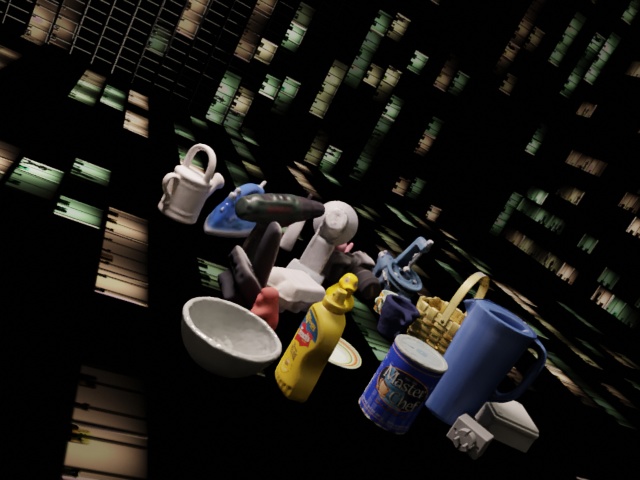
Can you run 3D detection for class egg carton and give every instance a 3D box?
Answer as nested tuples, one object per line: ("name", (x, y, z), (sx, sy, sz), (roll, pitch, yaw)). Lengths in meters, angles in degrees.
("egg carton", (-0.059, 0.112, 1.258), (0.107, 0.069, 0.151), (39, 18, 36))

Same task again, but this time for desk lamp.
("desk lamp", (0.014, 0.005, 1.473), (0.118, 0.213, 0.203), (29, 14, 2))

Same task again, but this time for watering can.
("watering can", (-0.314, -0.147, 1.426), (0.101, 0.194, 0.173), (30, 14, 8))

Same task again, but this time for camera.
("camera", (0.102, 0.093, 1.561), (0.144, 0.101, 0.136), (19, 17, -33))

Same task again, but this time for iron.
("iron", (-0.216, -0.091, 1.525), (0.118, 0.141, 0.259), (31, 14, 9))

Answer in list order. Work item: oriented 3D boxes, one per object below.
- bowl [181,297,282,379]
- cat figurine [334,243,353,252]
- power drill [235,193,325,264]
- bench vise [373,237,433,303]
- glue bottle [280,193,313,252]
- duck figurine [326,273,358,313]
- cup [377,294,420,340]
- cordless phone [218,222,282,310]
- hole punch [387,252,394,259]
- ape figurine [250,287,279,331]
("bowl", (-0.150, 0.165, 0.898), (0.167, 0.074, 0.167), (26, 14, -7))
("cat figurine", (0.053, 0.027, 1.665), (0.067, 0.117, 0.128), (38, 17, 33))
("power drill", (-0.112, -0.017, 1.326), (0.230, 0.208, 0.075), (14, 20, -45))
("bench vise", (0.227, 0.068, 1.642), (0.122, 0.219, 0.206), (12, 21, -47))
("glue bottle", (-0.062, -0.055, 1.622), (0.037, 0.173, 0.078), (25, 15, -12))
("duck figurine", (0.062, 0.121, 1.422), (0.078, 0.086, 0.104), (25, 15, -11))
("cup", (0.182, 0.196, 1.368), (0.092, 0.095, 0.117), (24, 15, -15))
("cordless phone", (-0.126, 0.036, 1.163), (0.094, 0.185, 0.147), (20, 17, -30))
("hole punch", (0.230, 0.100, 1.796), (0.101, 0.091, 0.109), (28, 14, -1))
("ape figurine", (-0.105, 0.128, 1.071), (0.076, 0.092, 0.078), (33, 15, 19))
